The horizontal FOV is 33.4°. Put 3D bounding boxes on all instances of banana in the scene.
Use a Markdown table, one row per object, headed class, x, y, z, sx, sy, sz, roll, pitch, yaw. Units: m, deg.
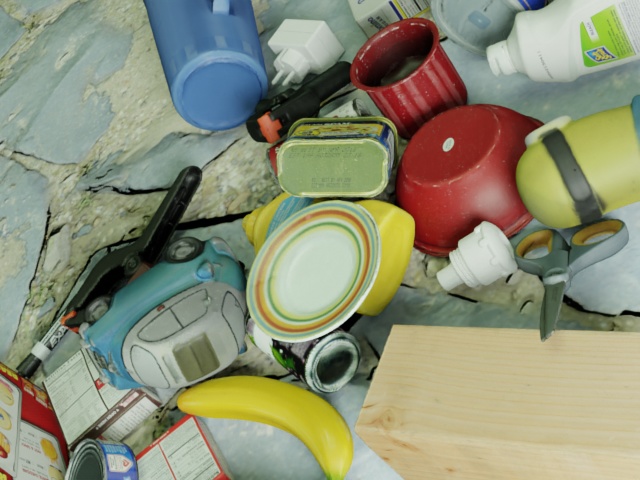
| class | x | y | z | sx | sy | sz | roll | pitch | yaw |
| --- | --- | --- | --- | --- | --- | --- | --- | --- | --- |
| banana | -0.036 | 0.144 | 0.862 | 0.069 | 0.037 | 0.198 | -35 | 36 | -30 |

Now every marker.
| class | x | y | z | sx | sy | sz | roll | pitch | yaw |
| --- | --- | --- | --- | --- | --- | --- | --- | --- | --- |
| marker | -0.279 | 0.098 | 1.129 | 0.020 | 0.020 | 0.121 | 20 | 68 | 47 |

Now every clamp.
| class | x | y | z | sx | sy | sz | roll | pitch | yaw |
| --- | --- | --- | --- | --- | --- | --- | --- | --- | --- |
| clamp | -0.174 | 0.035 | 1.088 | 0.210 | 0.036 | 0.165 | -41 | 45 | 4 |
| clamp | -0.022 | -0.140 | 1.087 | 0.120 | 0.039 | 0.171 | -31 | 15 | 14 |

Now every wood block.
| class | x | y | z | sx | sy | sz | roll | pitch | yaw |
| --- | --- | --- | --- | --- | --- | --- | --- | --- | --- |
| wood block | 0.141 | 0.119 | 0.713 | 0.207 | 0.090 | 0.090 | -2 | 53 | 38 |

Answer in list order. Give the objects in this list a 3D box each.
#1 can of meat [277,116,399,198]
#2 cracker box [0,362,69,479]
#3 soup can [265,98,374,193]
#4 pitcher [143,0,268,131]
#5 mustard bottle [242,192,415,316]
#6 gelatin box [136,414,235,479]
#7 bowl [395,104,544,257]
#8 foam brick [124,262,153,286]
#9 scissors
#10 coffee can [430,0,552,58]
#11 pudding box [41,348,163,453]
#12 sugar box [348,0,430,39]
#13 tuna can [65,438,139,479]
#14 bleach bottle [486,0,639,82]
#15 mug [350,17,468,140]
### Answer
| class | x | y | z | sx | sy | sz | roll | pitch | yaw |
| --- | --- | --- | --- | --- | --- | --- | --- | --- | --- |
| can of meat | 0.016 | -0.073 | 0.943 | 0.102 | 0.057 | 0.084 | 0 | 17 | 8 |
| cracker box | -0.298 | 0.194 | 0.941 | 0.072 | 0.164 | 0.214 | -37 | 39 | 8 |
| soup can | 0.008 | -0.083 | 1.023 | 0.102 | 0.068 | 0.068 | -29 | 41 | 16 |
| pitcher | -0.130 | -0.246 | 1.234 | 0.145 | 0.149 | 0.243 | -30 | 44 | 12 |
| mustard bottle | -0.006 | 0.001 | 0.962 | 0.192 | 0.058 | 0.096 | 16 | 85 | 46 |
| gelatin box | -0.115 | 0.199 | 0.894 | 0.073 | 0.030 | 0.089 | -40 | 39 | -1 |
| bowl | 0.124 | -0.065 | 0.925 | 0.162 | 0.055 | 0.162 | -22 | 42 | 21 |
| foam brick | -0.162 | 0.069 | 1.013 | 0.051 | 0.053 | 0.078 | 41 | 95 | 30 |
| scissors | 0.186 | 0.021 | 0.758 | 0.096 | 0.016 | 0.201 | -18 | 15 | 6 |
| coffee can | 0.181 | -0.259 | 1.020 | 0.103 | 0.102 | 0.140 | 9 | 60 | 43 |
| pudding box | -0.209 | 0.145 | 1.013 | 0.090 | 0.039 | 0.114 | -42 | 37 | 0 |
| sugar box | 0.113 | -0.293 | 1.154 | 0.176 | 0.048 | 0.093 | -32 | 40 | 17 |
| tuna can | -0.186 | 0.213 | 0.906 | 0.086 | 0.033 | 0.086 | -24 | 60 | 51 |
| bleach bottle | 0.259 | -0.200 | 0.901 | 0.251 | 0.102 | 0.068 | -18 | 38 | 25 |
| mug | 0.083 | -0.155 | 1.019 | 0.093 | 0.081 | 0.117 | -40 | 39 | 1 |
